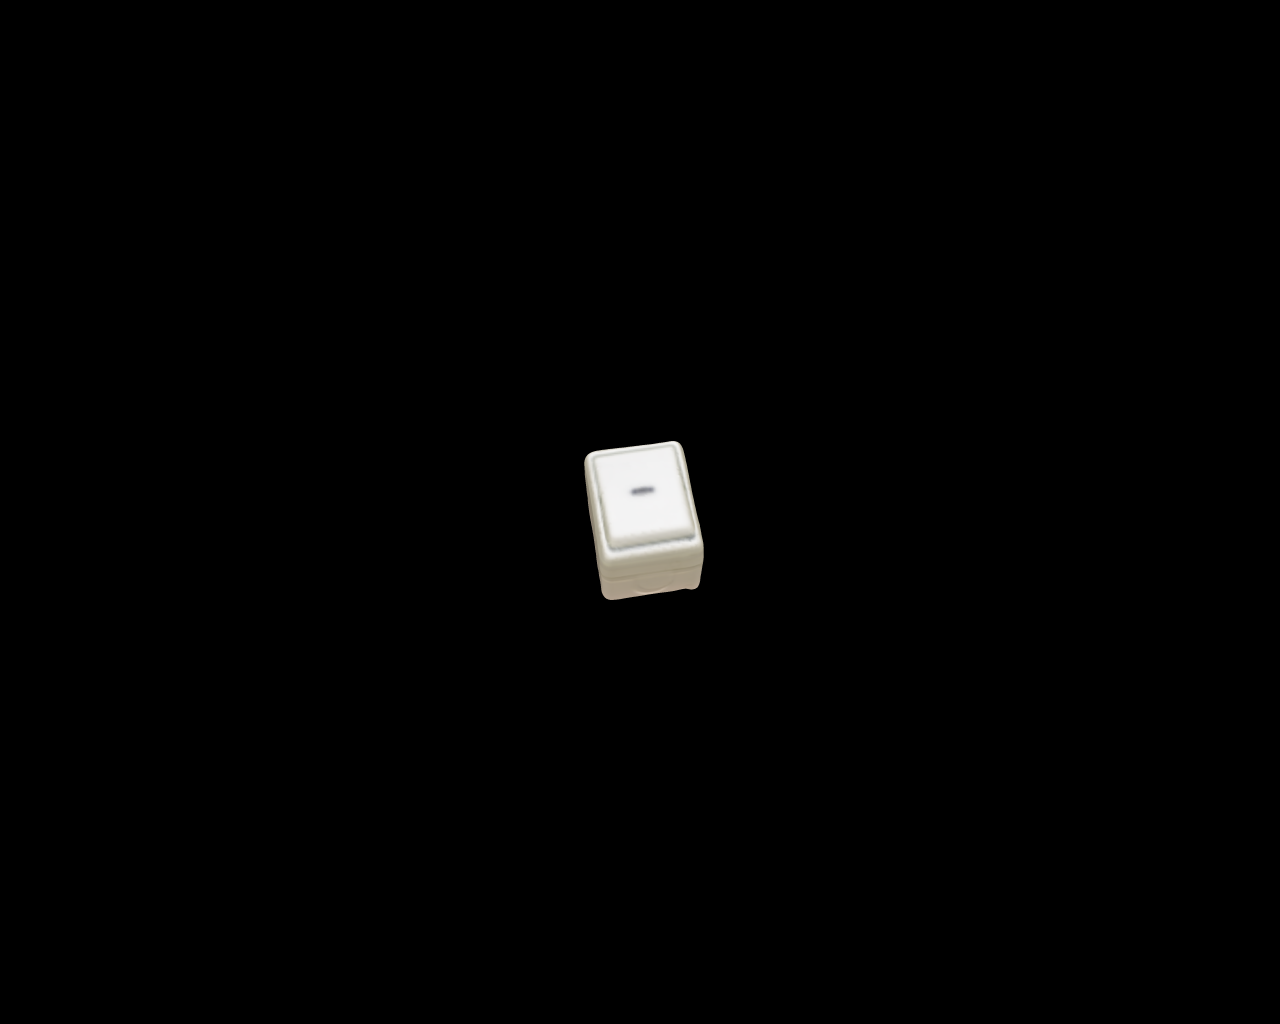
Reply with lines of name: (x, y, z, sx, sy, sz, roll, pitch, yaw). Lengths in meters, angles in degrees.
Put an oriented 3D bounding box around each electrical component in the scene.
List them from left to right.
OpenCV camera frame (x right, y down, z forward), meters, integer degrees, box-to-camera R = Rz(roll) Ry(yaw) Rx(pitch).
electrical component: (0.001, -0.003, 0.650, 0.062, 0.096, 0.061, -7, -32, -5)
